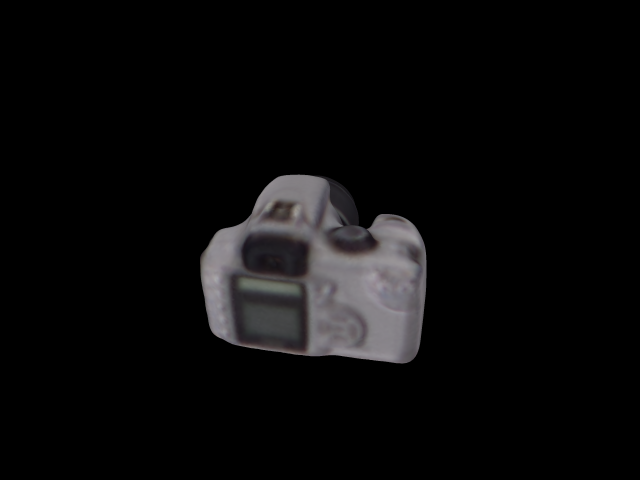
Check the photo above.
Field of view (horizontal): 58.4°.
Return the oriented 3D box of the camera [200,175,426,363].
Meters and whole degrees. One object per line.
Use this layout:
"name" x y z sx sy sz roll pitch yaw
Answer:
"camera" 0.004 0.001 0.400 0.143 0.101 0.137 6 32 9
